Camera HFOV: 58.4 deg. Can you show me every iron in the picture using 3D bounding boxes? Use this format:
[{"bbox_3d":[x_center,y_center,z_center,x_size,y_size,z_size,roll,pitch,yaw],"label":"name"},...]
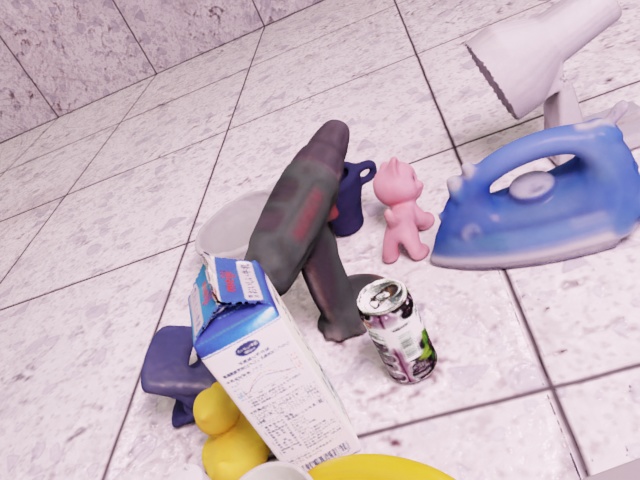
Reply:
[{"bbox_3d":[0.232,-0.057,0.647,0.258,0.142,0.118,-17,33,16],"label":"iron"}]

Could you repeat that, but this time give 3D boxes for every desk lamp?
[{"bbox_3d":[0.310,-0.204,0.735,0.203,0.214,0.118,-21,32,10],"label":"desk lamp"}]

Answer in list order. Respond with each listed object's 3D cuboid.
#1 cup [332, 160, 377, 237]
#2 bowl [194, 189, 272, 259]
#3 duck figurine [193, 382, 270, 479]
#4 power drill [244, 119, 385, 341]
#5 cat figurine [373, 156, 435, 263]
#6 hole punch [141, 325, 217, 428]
[{"bbox_3d":[0.039,-0.060,0.840,0.117,0.095,0.091,-26,32,2],"label":"cup"},{"bbox_3d":[-0.103,-0.003,0.882,0.167,0.075,0.167,-19,32,13],"label":"bowl"},{"bbox_3d":[-0.098,0.192,0.583,0.077,0.086,0.104,-21,32,10],"label":"duck figurine"},{"bbox_3d":[0.006,0.002,0.664,0.075,0.209,0.230,-1,40,36],"label":"power drill"},{"bbox_3d":[0.103,-0.051,0.758,0.067,0.118,0.128,-11,35,24],"label":"cat figurine"},{"bbox_3d":[-0.143,0.148,0.676,0.101,0.091,0.108,-19,32,12],"label":"hole punch"}]
